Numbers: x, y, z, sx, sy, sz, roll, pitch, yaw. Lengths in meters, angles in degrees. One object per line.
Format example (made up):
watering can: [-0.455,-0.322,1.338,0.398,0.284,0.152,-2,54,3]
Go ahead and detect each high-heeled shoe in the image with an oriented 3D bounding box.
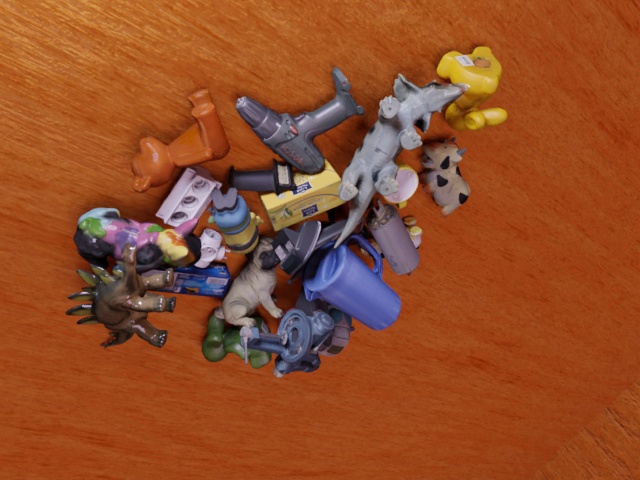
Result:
high-heeled shoe: [0.007,0.134,1.329,0.145,0.086,0.248,-41,121,-28]

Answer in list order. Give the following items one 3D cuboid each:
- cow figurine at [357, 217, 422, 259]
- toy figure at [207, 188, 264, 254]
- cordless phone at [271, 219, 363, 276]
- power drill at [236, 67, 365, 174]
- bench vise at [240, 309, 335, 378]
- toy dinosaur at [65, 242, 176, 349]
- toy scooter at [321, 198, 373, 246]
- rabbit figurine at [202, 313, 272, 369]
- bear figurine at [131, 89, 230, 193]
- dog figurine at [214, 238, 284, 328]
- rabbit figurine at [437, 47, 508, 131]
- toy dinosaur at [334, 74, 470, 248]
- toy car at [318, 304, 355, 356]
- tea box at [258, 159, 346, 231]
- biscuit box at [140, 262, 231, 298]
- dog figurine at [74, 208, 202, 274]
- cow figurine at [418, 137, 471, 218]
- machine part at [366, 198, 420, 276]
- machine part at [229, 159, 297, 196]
cow figurine: [0.176,0.014,1.357,0.167,0.068,0.098,-19,135,-9]
toy figure: [-0.181,-0.037,1.126,0.180,0.082,0.089,75,34,-65]
cordless phone: [-0.002,-0.003,1.186,0.184,0.089,0.146,-24,170,-25]
power drill: [-0.025,-0.247,1.066,0.207,0.086,0.231,-40,131,3]
bench vise: [-0.088,0.236,1.232,0.240,0.129,0.223,15,139,-37]
toy dinosaur: [-0.398,0.138,1.087,0.199,0.105,0.471,16,142,-6]
toy scooter: [0.049,-0.054,1.246,0.135,0.075,0.183,-10,132,-14]
rabbit figurine: [-0.222,0.257,1.331,0.170,0.121,0.158,-20,137,11]
bear figurine: [-0.271,-0.177,0.990,0.196,0.120,0.131,-18,126,-3]
dog figurine: [-0.171,0.092,1.251,0.172,0.121,0.190,-19,118,-22]
rabbit figurine: [0.328,-0.301,1.151,0.122,0.162,0.173,-20,148,-25]
toy dinosaur: [0.130,-0.180,1.110,0.131,0.192,0.404,35,111,-1]
toy car: [0.026,0.256,1.446,0.109,0.103,0.161,19,113,-32]
tea box: [-0.041,-0.098,1.158,0.170,0.098,0.068,-23,131,-8]
biscuit box: [-0.304,0.079,1.197,0.202,0.063,0.059,9,119,-29]
dog figurine: [-0.336,-0.001,1.031,0.219,0.108,0.191,-11,142,32]
cow figurine: [0.298,-0.155,1.272,0.127,0.086,0.194,-34,128,11]
machine part: [0.171,0.001,1.245,0.079,0.079,0.243,-31,129,1]
machine part: [-0.121,-0.129,1.121,0.139,0.084,0.039,-6,150,-9]
